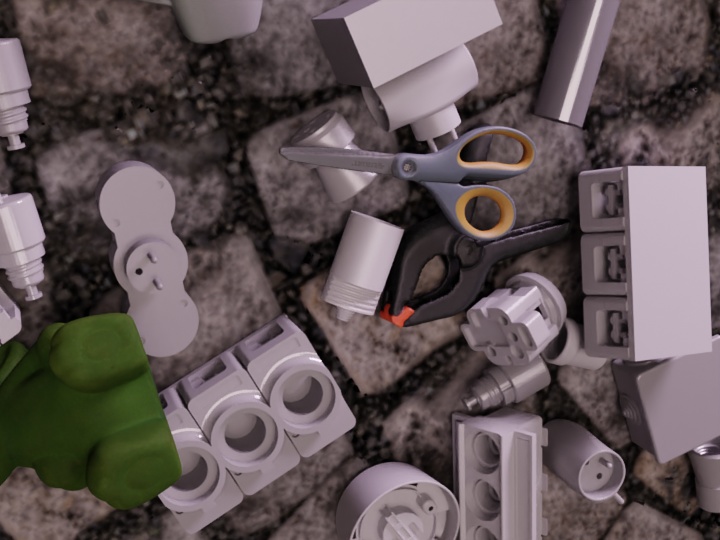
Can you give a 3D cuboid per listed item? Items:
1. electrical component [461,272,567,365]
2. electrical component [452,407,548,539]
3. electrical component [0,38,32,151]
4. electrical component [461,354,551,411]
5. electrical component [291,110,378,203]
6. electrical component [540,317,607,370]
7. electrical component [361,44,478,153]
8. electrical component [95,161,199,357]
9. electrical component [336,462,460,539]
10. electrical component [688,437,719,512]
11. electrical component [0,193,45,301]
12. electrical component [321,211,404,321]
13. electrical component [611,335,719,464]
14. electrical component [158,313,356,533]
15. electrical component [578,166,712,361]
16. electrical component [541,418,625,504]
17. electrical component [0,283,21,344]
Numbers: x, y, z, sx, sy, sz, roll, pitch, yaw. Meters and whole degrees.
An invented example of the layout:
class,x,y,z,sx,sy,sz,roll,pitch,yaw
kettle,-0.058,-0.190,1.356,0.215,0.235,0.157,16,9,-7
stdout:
class,x,y,z,sx,sy,sz,roll,pitch,yaw
electrical component,0.127,0.038,0.858,0.057,0.078,0.058,-37,107,-31
electrical component,0.118,0.179,0.884,0.063,0.079,0.121,-16,109,-45
electrical component,-0.239,-0.119,0.716,0.040,0.040,0.078,-15,106,-15
electrical component,0.119,0.091,0.882,0.078,0.040,0.040,-28,109,-11
electrical component,-0.019,-0.084,0.794,0.045,0.045,0.055,-39,110,-7
electrical component,0.179,0.062,0.897,0.046,0.040,0.040,15,97,-26
electrical component,0.051,-0.123,0.810,0.077,0.044,0.079,-29,109,-11
electrical component,-0.147,-0.005,0.753,0.052,0.074,0.138,-13,106,-15
electrical component,0.030,0.205,0.863,0.099,0.064,0.099,-4,103,-17
electrical component,0.320,0.185,0.970,0.044,0.044,0.065,-17,112,-14
electrical component,-0.236,-0.017,0.739,0.040,0.040,0.078,-18,107,-14
electrical component,0.000,0.000,0.820,0.043,0.043,0.081,18,96,-21
electrical component,0.273,0.106,0.932,0.100,0.048,0.099,-23,108,-12
electrical component,-0.090,0.115,0.805,0.150,0.062,0.089,-33,110,-9
electrical component,0.227,-0.006,0.866,0.089,0.062,0.150,-3,91,-32
electrical component,0.194,0.169,0.904,0.043,0.077,0.079,-46,112,-4
electrical component,-0.280,0.041,0.728,0.089,0.056,0.050,-37,110,-8
